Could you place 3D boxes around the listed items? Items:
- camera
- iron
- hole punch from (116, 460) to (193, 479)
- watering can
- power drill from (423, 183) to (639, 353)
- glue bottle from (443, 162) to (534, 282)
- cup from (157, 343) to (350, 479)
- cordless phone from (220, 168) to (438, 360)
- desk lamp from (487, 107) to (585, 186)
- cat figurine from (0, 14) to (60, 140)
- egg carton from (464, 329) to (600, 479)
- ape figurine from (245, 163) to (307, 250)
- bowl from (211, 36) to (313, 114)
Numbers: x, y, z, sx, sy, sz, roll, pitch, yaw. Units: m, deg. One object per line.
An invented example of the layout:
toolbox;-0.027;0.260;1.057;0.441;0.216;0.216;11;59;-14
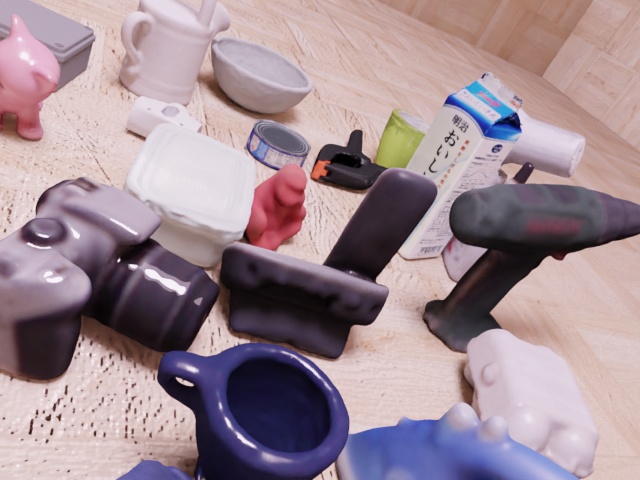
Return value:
camera;-0.146;0.029;0.405;0.137;0.100;0.143;28;29;-2
iron;0.121;0.187;0.352;0.257;0.141;0.119;45;33;25
hole punch;-0.073;0.160;0.276;0.108;0.091;0.101;34;30;9
watering can;-0.190;-0.290;0.765;0.101;0.194;0.173;26;30;-4
power drill;0.214;0.026;0.611;0.230;0.208;0.075;10;34;-30
glue bottle;0.218;-0.027;0.732;0.037;0.173;0.078;20;31;-15
cup;-0.053;0.120;0.351;0.118;0.095;0.091;25;30;-6
cordless phone;0.005;0.002;0.492;0.148;0.185;0.094;16;32;-22
desk lamp;0.260;-0.090;0.825;0.203;0.213;0.118;41;32;20
cat figurine;-0.295;-0.166;0.561;0.067;0.117;0.127;6;37;-35
egg carton;0.191;0.152;0.538;0.107;0.069;0.150;23;30;-11
ape figurine;-0.044;-0.039;0.608;0.078;0.092;0.076;7;36;-33
bowl;-0.099;-0.247;0.898;0.168;0.074;0.167;22;30;-13
